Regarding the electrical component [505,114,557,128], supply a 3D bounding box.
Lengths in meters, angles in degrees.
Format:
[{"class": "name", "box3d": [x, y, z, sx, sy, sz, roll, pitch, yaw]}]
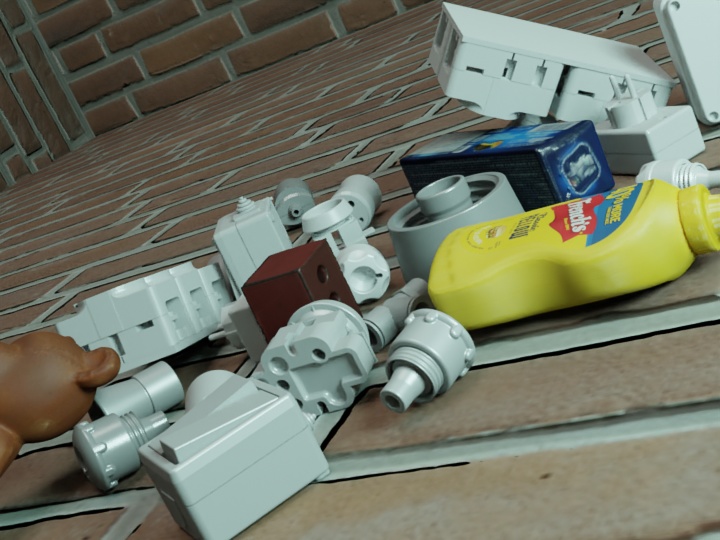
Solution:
[{"class": "electrical component", "box3d": [0.147, -0.108, 0.953, 0.047, 0.055, 0.055, -40, 22, -31]}]

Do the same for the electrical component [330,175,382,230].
[{"class": "electrical component", "box3d": [-0.006, -0.063, 1.050, 0.045, 0.045, 0.055, -19, 18, 21]}]

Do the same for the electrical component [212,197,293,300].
[{"class": "electrical component", "box3d": [-0.091, -0.017, 0.936, 0.061, 0.096, 0.061, -24, 17, 4]}]

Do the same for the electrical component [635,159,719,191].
[{"class": "electrical component", "box3d": [0.220, -0.059, 0.730, 0.061, 0.035, 0.035, -4, 27, 46]}]

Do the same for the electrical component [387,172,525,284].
[{"class": "electrical component", "box3d": [0.073, -0.038, 0.830, 0.108, 0.060, 0.108, -23, 17, 7]}]

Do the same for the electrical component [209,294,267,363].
[{"class": "electrical component", "box3d": [-0.083, 0.039, 0.838, 0.077, 0.047, 0.065, -18, 18, 22]}]

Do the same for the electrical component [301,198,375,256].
[{"class": "electrical component", "box3d": [-0.021, -0.030, 0.950, 0.066, 0.055, 0.048, -26, 16, -3]}]

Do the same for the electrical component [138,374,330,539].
[{"class": "electrical component", "box3d": [-0.068, 0.100, 0.604, 0.096, 0.061, 0.062, -32, 18, -23]}]

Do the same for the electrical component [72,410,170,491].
[{"class": "electrical component", "box3d": [-0.158, 0.115, 0.721, 0.062, 0.048, 0.048, -24, 15, -25]}]

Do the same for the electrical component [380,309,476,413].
[{"class": "electrical component", "box3d": [0.035, 0.056, 0.625, 0.048, 0.048, 0.062, -8, 30, 45]}]

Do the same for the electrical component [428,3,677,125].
[{"class": "electrical component", "box3d": [0.160, -0.168, 0.927, 0.186, 0.060, 0.105, 10, 27, -11]}]

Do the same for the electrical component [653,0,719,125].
[{"class": "electrical component", "box3d": [0.293, -0.182, 0.868, 0.078, 0.113, 0.057, -22, 14, 11]}]

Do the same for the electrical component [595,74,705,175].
[{"class": "electrical component", "box3d": [0.216, -0.119, 0.846, 0.047, 0.075, 0.083, -30, 17, -18]}]

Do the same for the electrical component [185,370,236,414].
[{"class": "electrical component", "box3d": [-0.089, 0.097, 0.676, 0.043, 0.043, 0.081, -25, 17, -1]}]

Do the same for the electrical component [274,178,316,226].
[{"class": "electrical component", "box3d": [-0.071, -0.071, 1.169, 0.043, 0.043, 0.081, -25, 17, 1]}]

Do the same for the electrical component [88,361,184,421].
[{"class": "electrical component", "box3d": [-0.164, 0.096, 0.794, 0.065, 0.044, 0.044, -29, 16, -30]}]

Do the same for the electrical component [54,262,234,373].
[{"class": "electrical component", "box3d": [-0.171, 0.038, 0.883, 0.089, 0.061, 0.150, -21, 3, 14]}]

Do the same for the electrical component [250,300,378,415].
[{"class": "electrical component", "box3d": [-0.026, 0.055, 0.692, 0.078, 0.058, 0.057, -18, 21, 24]}]

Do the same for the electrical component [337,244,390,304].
[{"class": "electrical component", "box3d": [0.000, 0.000, 0.848, 0.043, 0.043, 0.062, -25, 15, 1]}]

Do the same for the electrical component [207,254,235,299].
[{"class": "electrical component", "box3d": [-0.131, 0.019, 0.985, 0.044, 0.044, 0.065, -17, 23, 25]}]
